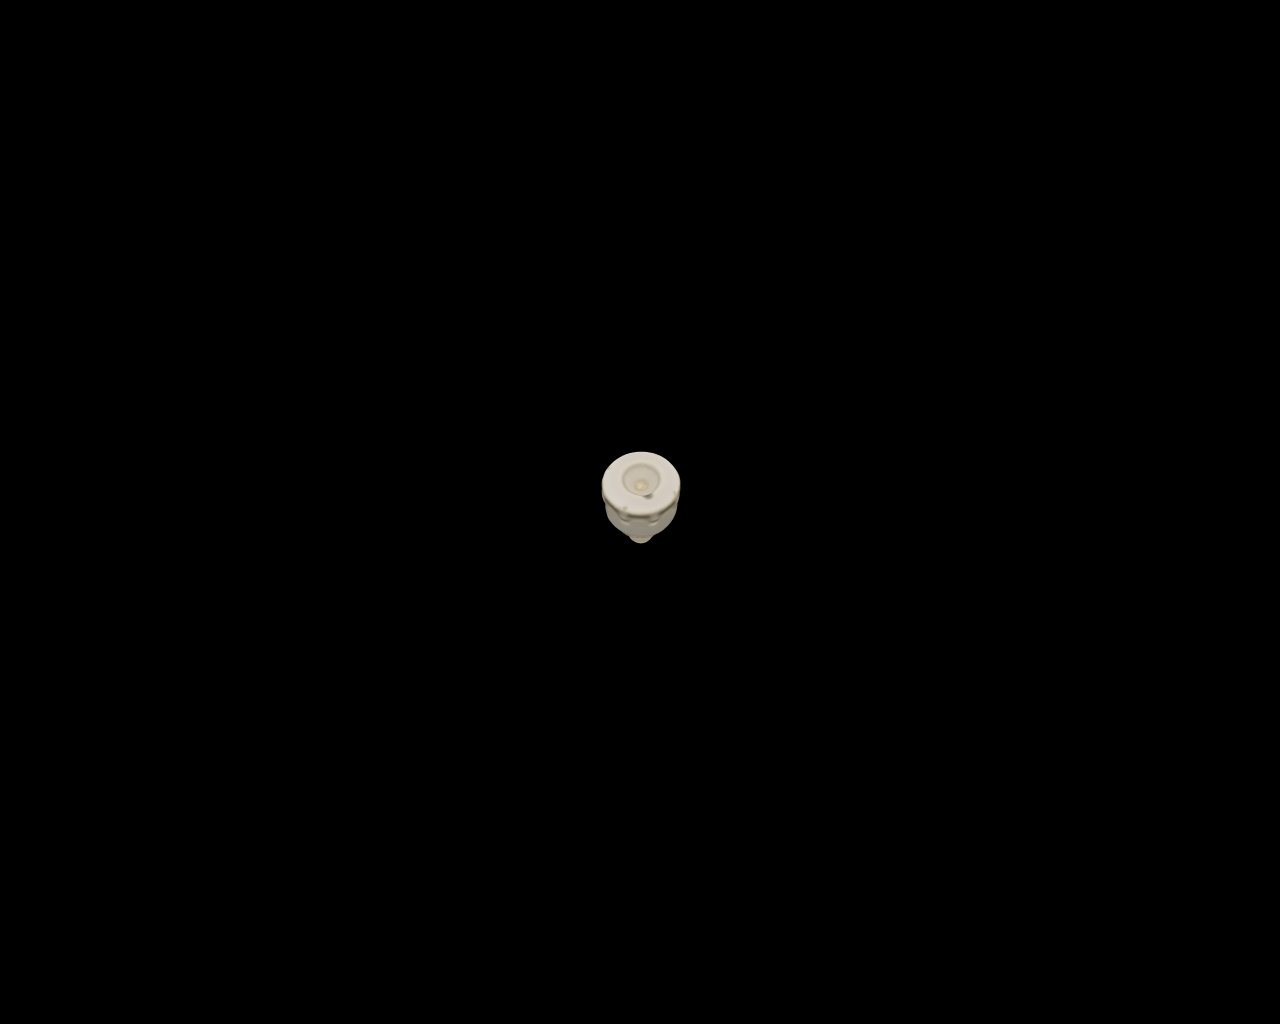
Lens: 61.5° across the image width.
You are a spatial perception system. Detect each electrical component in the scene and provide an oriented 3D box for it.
[{"bbox_3d":[0.001,-0.003,0.650,0.048,0.048,0.062,0,-35,0],"label":"electrical component"}]
